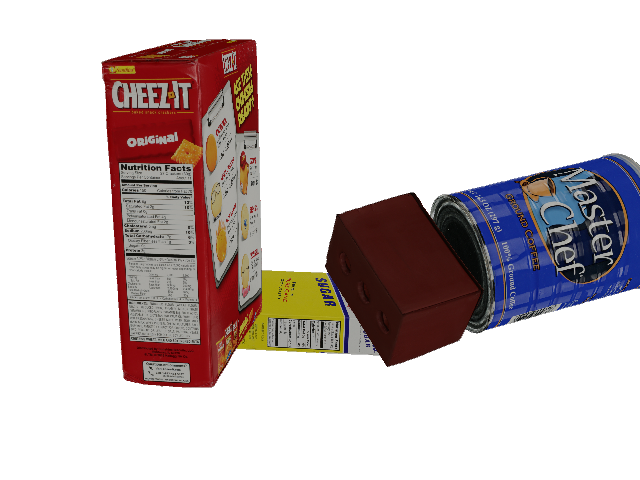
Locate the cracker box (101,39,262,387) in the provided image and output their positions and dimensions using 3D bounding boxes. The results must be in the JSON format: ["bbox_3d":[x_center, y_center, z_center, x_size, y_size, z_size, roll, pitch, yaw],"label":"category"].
[{"bbox_3d":[-0.091,-0.026,0.743,0.072,0.214,0.164,1,15,9],"label":"cracker box"}]

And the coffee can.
[{"bbox_3d":[0.163,0.001,0.776,0.140,0.103,0.103,-14,3,-14],"label":"coffee can"}]

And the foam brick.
[{"bbox_3d":[0.045,0.022,0.604,0.051,0.078,0.053,-18,-34,-23],"label":"foam brick"}]

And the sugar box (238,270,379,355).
[{"bbox_3d":[-0.020,0.064,0.988,0.176,0.048,0.093,0,24,2],"label":"sugar box"}]
